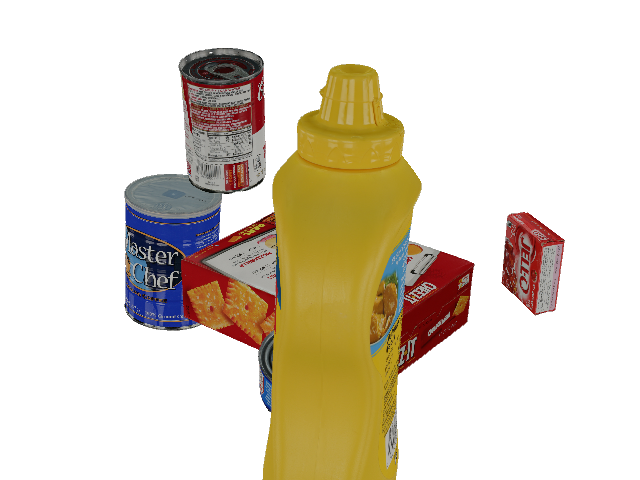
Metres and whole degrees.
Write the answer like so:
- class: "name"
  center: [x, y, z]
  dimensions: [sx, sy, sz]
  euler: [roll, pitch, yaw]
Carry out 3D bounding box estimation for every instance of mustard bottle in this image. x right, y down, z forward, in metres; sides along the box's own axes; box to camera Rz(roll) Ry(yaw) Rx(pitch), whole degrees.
- class: "mustard bottle"
  center: [0.009, 0.024, 0.436]
  dimensions: [0.058, 0.192, 0.096]
  euler: [8, 25, 10]

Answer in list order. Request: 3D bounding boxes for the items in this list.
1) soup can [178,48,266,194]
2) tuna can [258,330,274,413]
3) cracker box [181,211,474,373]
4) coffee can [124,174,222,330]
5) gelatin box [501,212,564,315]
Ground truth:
- class: "soup can"
  center: [-0.079, -0.097, 0.874]
  dimensions: [0.068, 0.102, 0.068]
  euler: [0, 32, 0]
- class: "tuna can"
  center: [0.000, 0.092, 0.744]
  dimensions: [0.086, 0.034, 0.086]
  euler: [1, 32, -1]
- class: "cracker box"
  center: [0.006, 0.047, 0.971]
  dimensions: [0.214, 0.072, 0.163]
  euler: [20, 32, 33]
- class: "coffee can"
  center: [-0.161, 0.012, 1.157]
  dimensions: [0.103, 0.140, 0.103]
  euler: [4, 26, -2]
- class: "gelatin box"
  center: [0.228, 0.024, 1.153]
  dimensions: [0.030, 0.089, 0.073]
  euler: [-10, 29, -18]
